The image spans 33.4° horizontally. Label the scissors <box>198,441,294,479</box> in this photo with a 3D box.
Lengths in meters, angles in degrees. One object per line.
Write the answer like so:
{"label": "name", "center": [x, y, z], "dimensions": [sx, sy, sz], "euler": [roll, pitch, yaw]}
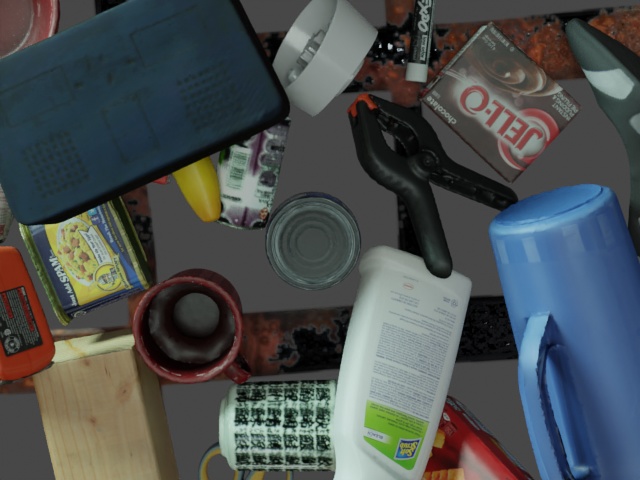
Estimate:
{"label": "scissors", "center": [-0.100, 0.272, 0.994], "dimensions": [0.096, 0.016, 0.202], "euler": [35, 97, -2]}

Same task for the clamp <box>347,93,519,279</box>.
{"label": "clamp", "center": [0.095, -0.061, 0.924], "dimensions": [0.120, 0.039, 0.171], "euler": [-30, 85, -38]}

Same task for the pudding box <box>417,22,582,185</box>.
{"label": "pudding box", "center": [0.155, -0.118, 0.925], "dimensions": [0.113, 0.039, 0.090], "euler": [42, 96, -5]}

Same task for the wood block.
{"label": "wood block", "center": [-0.181, 0.192, 0.946], "dimensions": [0.090, 0.091, 0.206], "euler": [-11, 98, 2]}

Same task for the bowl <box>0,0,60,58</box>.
{"label": "bowl", "center": [-0.296, -0.198, 0.909], "dimensions": [0.162, 0.055, 0.162], "euler": [0, 98, 0]}

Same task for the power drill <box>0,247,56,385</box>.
{"label": "power drill", "center": [-0.306, 0.063, 0.900], "dimensions": [0.188, 0.057, 0.184], "euler": [-20, 92, 47]}

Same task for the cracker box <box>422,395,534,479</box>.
{"label": "cracker box", "center": [0.088, 0.262, 0.918], "dimensions": [0.214, 0.164, 0.072], "euler": [-48, 139, 6]}

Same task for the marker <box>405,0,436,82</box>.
{"label": "marker", "center": [0.090, -0.198, 0.924], "dimensions": [0.020, 0.020, 0.121], "euler": [6, 98, -1]}

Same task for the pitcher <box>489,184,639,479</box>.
{"label": "pitcher", "center": [0.219, 0.086, 0.890], "dimensions": [0.145, 0.149, 0.243], "euler": [-19, 101, 2]}

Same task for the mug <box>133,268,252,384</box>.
{"label": "mug", "center": [-0.102, 0.079, 0.933], "dimensions": [0.117, 0.081, 0.093], "euler": [44, 96, -5]}

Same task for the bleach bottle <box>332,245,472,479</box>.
{"label": "bleach bottle", "center": [0.052, 0.138, 0.895], "dimensions": [0.102, 0.068, 0.250], "euler": [20, 71, -8]}

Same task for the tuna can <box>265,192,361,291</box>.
{"label": "tuna can", "center": [-0.006, 0.001, 0.945], "dimensions": [0.086, 0.034, 0.086], "euler": [0, 98, -1]}

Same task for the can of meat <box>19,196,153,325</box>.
{"label": "can of meat", "center": [-0.203, 0.011, 0.938], "dimensions": [0.084, 0.057, 0.102], "euler": [-21, 98, 1]}

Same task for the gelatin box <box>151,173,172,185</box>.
{"label": "gelatin box", "center": [-0.160, -0.099, 0.935], "dimensions": [0.073, 0.030, 0.089], "euler": [11, 96, 0]}

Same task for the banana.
{"label": "banana", "center": [-0.151, -0.096, 0.900], "dimensions": [0.198, 0.037, 0.070], "euler": [35, 99, -1]}

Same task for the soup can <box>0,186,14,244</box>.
{"label": "soup can", "center": [-0.290, -0.055, 0.924], "dimensions": [0.068, 0.068, 0.102], "euler": [20, 98, -2]}
